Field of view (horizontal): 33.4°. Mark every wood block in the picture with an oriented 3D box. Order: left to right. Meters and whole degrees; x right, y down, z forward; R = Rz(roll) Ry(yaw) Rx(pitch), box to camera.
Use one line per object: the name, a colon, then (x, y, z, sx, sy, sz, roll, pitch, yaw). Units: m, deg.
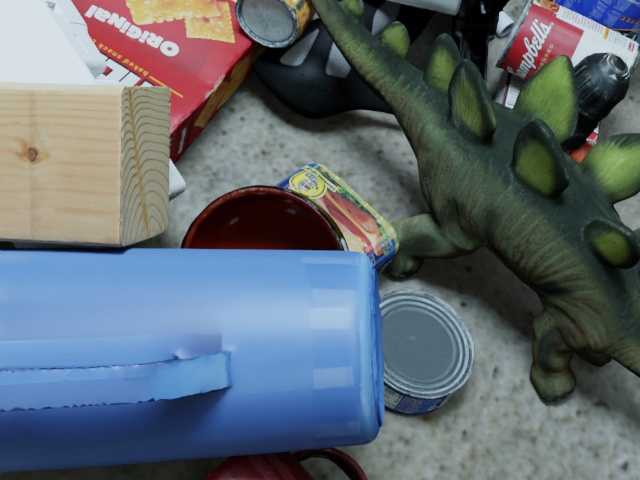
wood block: (-0.201, -0.049, 0.634, 0.206, 0.090, 0.091, 3, 98, 9)

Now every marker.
marker: (0.138, -0.240, 1.009, 0.020, 0.020, 0.121, -27, 69, -32)

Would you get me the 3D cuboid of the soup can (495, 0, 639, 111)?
soup can: (0.208, -0.155, 0.895, 0.102, 0.069, 0.068, 26, 53, 3)

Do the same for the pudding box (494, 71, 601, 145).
pudding box: (0.194, -0.100, 0.921, 0.090, 0.039, 0.113, 20, 52, -1)

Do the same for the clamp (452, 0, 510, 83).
clamp: (0.134, -0.192, 0.904, 0.036, 0.165, 0.210, 6, 45, -1)

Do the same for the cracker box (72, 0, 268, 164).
cracker box: (-0.143, -0.154, 0.820, 0.164, 0.072, 0.213, 32, 53, 4)

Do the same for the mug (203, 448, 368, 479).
mug: (-0.022, 0.166, 0.634, 0.117, 0.093, 0.081, -34, 68, -24)

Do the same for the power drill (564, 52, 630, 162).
power drill: (0.217, -0.034, 0.806, 0.187, 0.185, 0.057, 47, 56, 3)

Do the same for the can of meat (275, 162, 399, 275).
can of meat: (-0.005, 0.001, 0.774, 0.102, 0.058, 0.083, 44, 52, 12)

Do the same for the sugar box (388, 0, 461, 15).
sugar box: (0.087, -0.265, 0.882, 0.093, 0.048, 0.176, 15, 57, 5)

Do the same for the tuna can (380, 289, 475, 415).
tuna can: (0.064, 0.080, 0.758, 0.086, 0.034, 0.086, 9, 55, -13)

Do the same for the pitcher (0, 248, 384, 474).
pitcher: (-0.088, 0.066, 0.595, 0.243, 0.145, 0.149, -3, 46, 6)

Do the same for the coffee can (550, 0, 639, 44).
coffee can: (0.252, -0.207, 0.949, 0.102, 0.140, 0.103, 9, 55, -13)
